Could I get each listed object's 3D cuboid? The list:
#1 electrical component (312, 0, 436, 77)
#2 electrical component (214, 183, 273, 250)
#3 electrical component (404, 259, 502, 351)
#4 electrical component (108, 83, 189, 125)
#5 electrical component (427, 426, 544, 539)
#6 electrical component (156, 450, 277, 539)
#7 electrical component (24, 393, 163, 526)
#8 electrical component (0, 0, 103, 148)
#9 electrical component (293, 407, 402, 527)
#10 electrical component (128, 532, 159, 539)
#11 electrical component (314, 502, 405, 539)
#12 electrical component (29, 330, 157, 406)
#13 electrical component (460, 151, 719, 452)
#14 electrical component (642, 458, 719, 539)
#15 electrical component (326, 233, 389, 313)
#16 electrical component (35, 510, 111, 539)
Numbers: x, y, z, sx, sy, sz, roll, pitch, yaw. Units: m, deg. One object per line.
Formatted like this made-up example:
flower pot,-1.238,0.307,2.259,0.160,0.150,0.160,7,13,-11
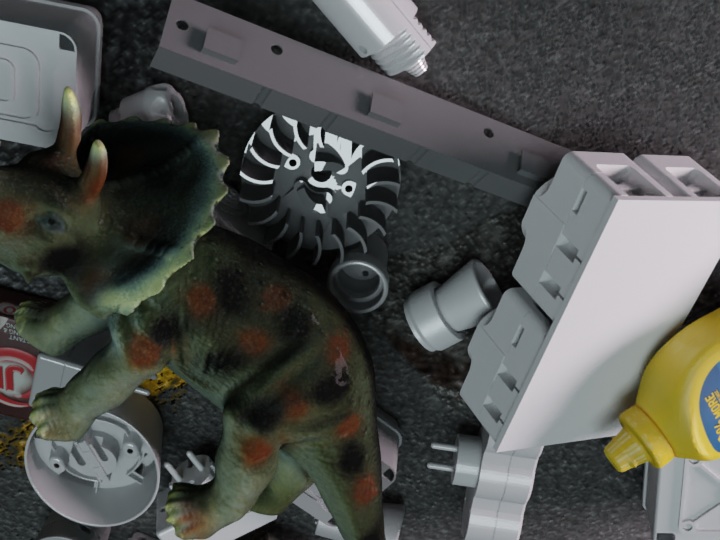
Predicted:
electrical component,0.010,-0.145,0.621,0.043,0.043,0.081,-34,112,23
electrical component,-0.113,-0.016,0.706,0.100,0.048,0.099,37,117,-16
electrical component,0.063,0.024,0.715,0.055,0.045,0.045,-29,114,21
electrical component,-0.140,-0.092,0.673,0.061,0.035,0.035,-18,117,19
electrical component,0.086,0.138,0.776,0.074,0.052,0.138,8,121,1
electrical component,-0.117,0.164,0.802,0.083,0.047,0.075,-27,121,6
electrical component,-0.193,0.132,0.791,0.099,0.064,0.099,0,127,0
electrical component,-0.216,-0.126,0.647,0.113,0.057,0.078,11,121,-1
electrical component,-0.034,0.120,0.774,0.113,0.057,0.078,37,117,-15
electrical component,-0.176,0.252,0.876,0.081,0.042,0.063,21,117,-7
electrical component,-0.002,0.193,0.825,0.065,0.044,0.044,15,121,2
electrical component,-0.182,0.070,0.754,0.077,0.065,0.047,18,121,-5
electrical component,0.143,0.019,0.667,0.105,0.060,0.186,-2,127,-31
electrical component,0.259,0.139,0.756,0.109,0.056,0.108,-1,120,7
electrical component,0.000,0.000,0.706,0.040,0.046,0.040,3,121,4
electrical component,-0.229,0.216,0.857,0.055,0.047,0.055,3,121,4
